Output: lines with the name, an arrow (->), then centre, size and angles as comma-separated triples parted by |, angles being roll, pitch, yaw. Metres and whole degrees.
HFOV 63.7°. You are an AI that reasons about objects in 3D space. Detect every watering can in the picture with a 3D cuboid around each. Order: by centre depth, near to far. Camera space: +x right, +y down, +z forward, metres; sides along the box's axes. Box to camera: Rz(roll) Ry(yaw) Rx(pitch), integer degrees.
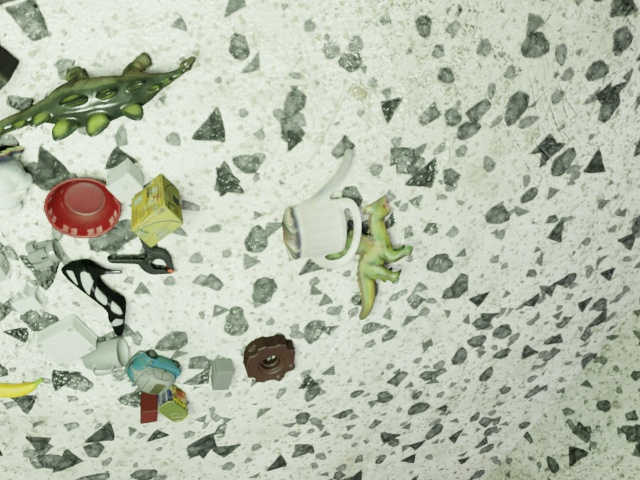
watering can -> 0.004, -0.070, 1.400 | 0.225, 0.105, 0.341 | -10, 114, -14

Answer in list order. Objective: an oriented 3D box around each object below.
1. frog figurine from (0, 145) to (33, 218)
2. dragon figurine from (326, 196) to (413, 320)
frog figurine -> -0.685, -0.115, 1.088 | 0.138, 0.124, 0.157 | -12, 116, -37
dragon figurine -> 0.125, 0.058, 1.549 | 0.242, 0.124, 0.404 | 22, 111, -12
